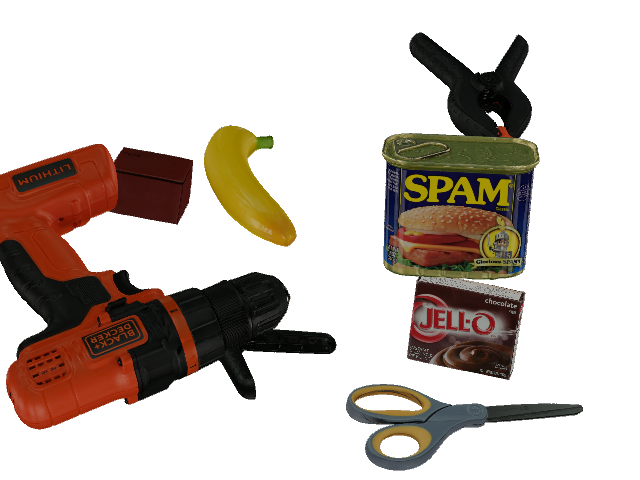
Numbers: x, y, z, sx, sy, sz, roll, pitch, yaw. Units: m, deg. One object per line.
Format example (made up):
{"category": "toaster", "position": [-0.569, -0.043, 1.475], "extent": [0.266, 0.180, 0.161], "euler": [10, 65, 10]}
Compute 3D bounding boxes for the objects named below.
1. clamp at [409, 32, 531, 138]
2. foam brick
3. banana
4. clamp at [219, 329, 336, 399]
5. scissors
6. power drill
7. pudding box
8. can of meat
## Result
{"category": "clamp", "position": [0.146, -0.146, 1.021], "extent": [0.120, 0.039, 0.171], "euler": [2, 44, 1]}
{"category": "foam brick", "position": [-0.175, -0.057, 1.100], "extent": [0.078, 0.051, 0.053], "euler": [11, 31, 3]}
{"category": "banana", "position": [-0.064, -0.056, 0.912], "extent": [0.069, 0.037, 0.198], "euler": [3, 31, -10]}
{"category": "clamp", "position": [-0.109, 0.124, 1.263], "extent": [0.210, 0.036, 0.164], "euler": [15, 23, 26]}
{"category": "scissors", "position": [0.120, 0.158, 0.881], "extent": [0.202, 0.016, 0.096], "euler": [7, 38, 3]}
{"category": "power drill", "position": [-0.136, 0.019, 0.701], "extent": [0.184, 0.057, 0.188], "euler": [-21, 52, -22]}
{"category": "pudding box", "position": [0.152, 0.088, 1.117], "extent": [0.113, 0.090, 0.039], "euler": [10, 21, 13]}
{"category": "can of meat", "position": [0.091, -0.022, 0.717], "extent": [0.102, 0.084, 0.057], "euler": [3, 25, 6]}
